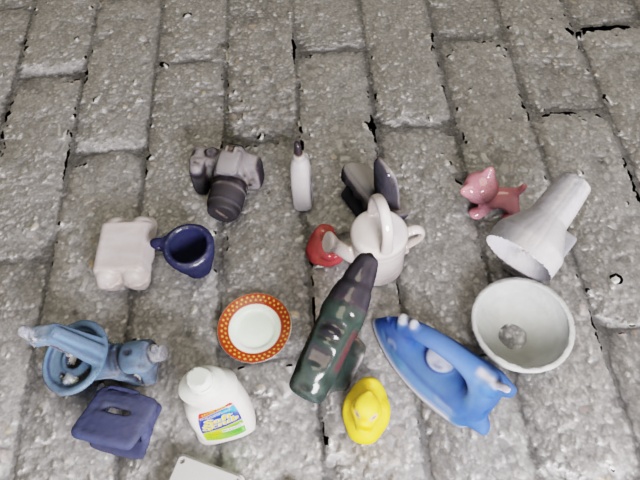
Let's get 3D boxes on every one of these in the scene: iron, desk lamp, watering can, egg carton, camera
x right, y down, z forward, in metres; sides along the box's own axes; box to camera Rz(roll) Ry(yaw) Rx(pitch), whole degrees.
[{"bbox_3d":[0.187,0.184,0.910,0.257,0.141,0.119,36,68,20],"label":"iron"},{"bbox_3d":[0.370,-0.009,0.969,0.117,0.214,0.203,36,68,20],"label":"desk lamp"},{"bbox_3d":[0.094,-0.001,0.987,0.173,0.194,0.100,-30,64,-14],"label":"watering can"},{"bbox_3d":[-0.358,0.024,1.063,0.107,0.069,0.150,-2,61,1],"label":"egg carton"},{"bbox_3d":[-0.192,-0.114,1.115,0.143,0.101,0.137,7,61,6],"label":"camera"}]

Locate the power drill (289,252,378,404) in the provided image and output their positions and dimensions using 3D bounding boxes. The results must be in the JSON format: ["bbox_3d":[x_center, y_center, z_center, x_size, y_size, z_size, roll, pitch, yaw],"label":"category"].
[{"bbox_3d":[0.028,0.153,0.895,0.075,0.208,0.230,22,64,14],"label":"power drill"}]

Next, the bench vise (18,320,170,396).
[{"bbox_3d":[-0.354,0.164,0.898,0.207,0.220,0.121,-20,62,-8],"label":"bench vise"}]

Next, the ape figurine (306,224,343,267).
[{"bbox_3d":[0.010,0.004,1.046,0.076,0.092,0.077,-13,61,-5],"label":"ape figurine"}]

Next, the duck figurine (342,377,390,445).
[{"bbox_3d":[0.074,0.263,0.903,0.077,0.086,0.104,9,61,7],"label":"duck figurine"}]

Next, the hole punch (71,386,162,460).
[{"bbox_3d":[-0.320,0.282,0.904,0.108,0.091,0.101,10,62,8],"label":"hole punch"}]

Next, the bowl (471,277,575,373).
[{"bbox_3d":[0.332,0.151,0.961,0.167,0.075,0.167,-1,61,2],"label":"bowl"}]

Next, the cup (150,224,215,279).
[{"bbox_3d":[-0.243,0.029,1.041,0.117,0.095,0.092,6,61,6],"label":"cup"}]

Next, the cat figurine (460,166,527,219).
[{"bbox_3d":[0.321,-0.091,1.072,0.127,0.118,0.067,3,61,4],"label":"cat figurine"}]

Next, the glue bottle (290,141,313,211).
[{"bbox_3d":[-0.036,-0.129,1.076,0.037,0.173,0.078,1,61,3],"label":"glue bottle"}]

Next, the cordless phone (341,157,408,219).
[{"bbox_3d":[0.100,-0.113,1.055,0.094,0.185,0.147,-32,64,-14],"label":"cordless phone"}]
